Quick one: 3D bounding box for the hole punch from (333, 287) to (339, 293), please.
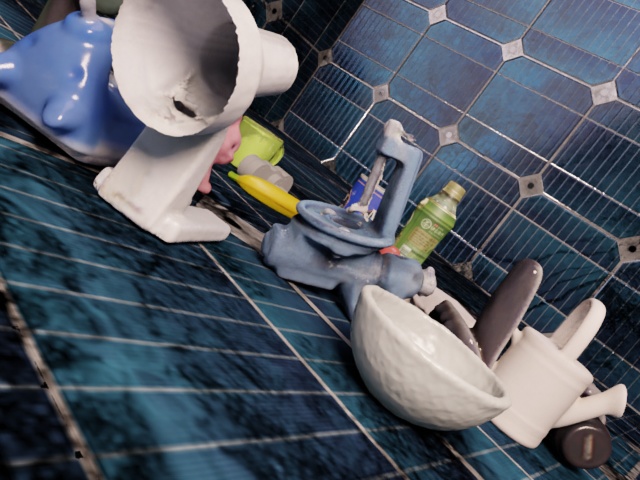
[{"bbox_3d":[0.007,0.003,0.764,0.101,0.091,0.108,32,10,-23],"label":"hole punch"}]

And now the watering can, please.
[{"bbox_3d":[0.294,0.159,0.717,0.173,0.194,0.101,35,9,-9],"label":"watering can"}]

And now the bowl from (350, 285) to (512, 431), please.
[{"bbox_3d":[0.086,0.119,0.527,0.167,0.074,0.167,35,9,-6],"label":"bowl"}]

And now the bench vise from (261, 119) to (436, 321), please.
[{"bbox_3d":[0.064,-0.019,0.679,0.208,0.219,0.121,29,12,-38],"label":"bench vise"}]

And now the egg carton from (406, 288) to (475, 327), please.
[{"bbox_3d":[0.182,0.124,0.869,0.107,0.069,0.150,32,10,-23],"label":"egg carton"}]

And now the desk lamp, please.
[{"bbox_3d":[-0.110,-0.110,0.516,0.118,0.213,0.204,38,9,11],"label":"desk lamp"}]

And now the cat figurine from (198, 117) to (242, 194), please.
[{"bbox_3d":[-0.151,-0.128,0.754,0.067,0.117,0.128,38,9,13],"label":"cat figurine"}]

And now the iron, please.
[{"bbox_3d":[-0.219,-0.164,0.610,0.118,0.141,0.259,37,9,4],"label":"iron"}]

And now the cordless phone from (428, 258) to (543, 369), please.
[{"bbox_3d":[0.191,0.096,0.678,0.094,0.185,0.147,35,9,-8],"label":"cordless phone"}]

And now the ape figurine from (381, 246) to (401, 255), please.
[{"bbox_3d":[0.080,0.047,0.809,0.078,0.092,0.076,29,12,-38],"label":"ape figurine"}]

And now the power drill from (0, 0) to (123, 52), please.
[{"bbox_3d":[-0.324,-0.306,0.724,0.076,0.208,0.228,25,14,-50],"label":"power drill"}]

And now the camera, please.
[{"bbox_3d":[0.332,0.233,0.775,0.143,0.100,0.137,36,9,2],"label":"camera"}]
